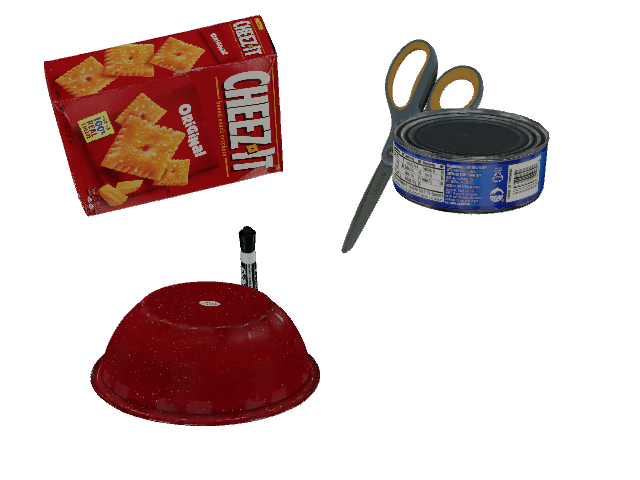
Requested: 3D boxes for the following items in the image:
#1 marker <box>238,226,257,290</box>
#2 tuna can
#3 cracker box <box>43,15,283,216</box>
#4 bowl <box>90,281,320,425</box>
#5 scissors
[{"bbox_3d":[-0.080,0.037,1.197,0.020,0.121,0.020,0,33,0],"label":"marker"},{"bbox_3d":[0.082,-0.045,0.594,0.086,0.034,0.086,0,24,0],"label":"tuna can"},{"bbox_3d":[-0.148,-0.118,1.055,0.213,0.072,0.164,-14,-38,-10],"label":"cracker box"},{"bbox_3d":[-0.079,0.069,0.747,0.162,0.055,0.162,2,17,-1],"label":"bowl"},{"bbox_3d":[0.084,-0.079,0.932,0.096,0.202,0.016,9,-11,17],"label":"scissors"}]
